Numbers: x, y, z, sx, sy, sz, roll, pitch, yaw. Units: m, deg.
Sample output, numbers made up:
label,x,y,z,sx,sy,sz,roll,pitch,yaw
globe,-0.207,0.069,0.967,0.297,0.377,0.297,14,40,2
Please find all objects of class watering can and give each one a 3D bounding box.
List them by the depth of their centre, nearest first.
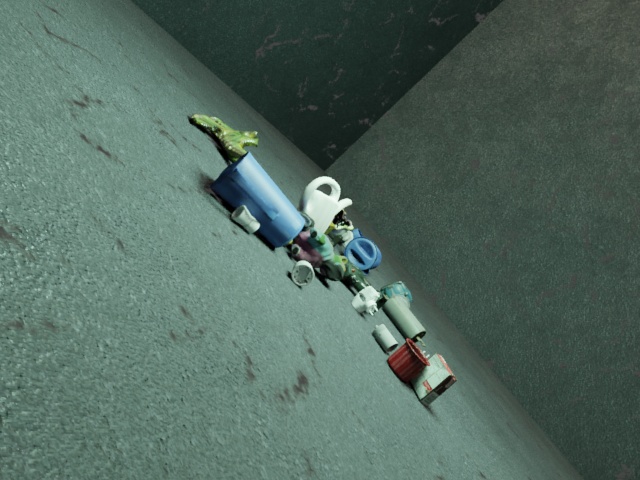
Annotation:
label,x,y,z,sx,sy,sz,roll,pitch,yaw
watering can,0.005,-0.084,1.669,0.105,0.224,0.345,31,2,23

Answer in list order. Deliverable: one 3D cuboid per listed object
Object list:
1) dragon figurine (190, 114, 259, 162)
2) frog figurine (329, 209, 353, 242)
label,x,y,z,sx,sy,sz,roll,pitch,yaw
dragon figurine,-0.327,-0.342,1.730,0.241,0.121,0.416,25,14,-17
frog figurine,0.074,-0.043,2.221,0.138,0.124,0.156,41,-29,15
